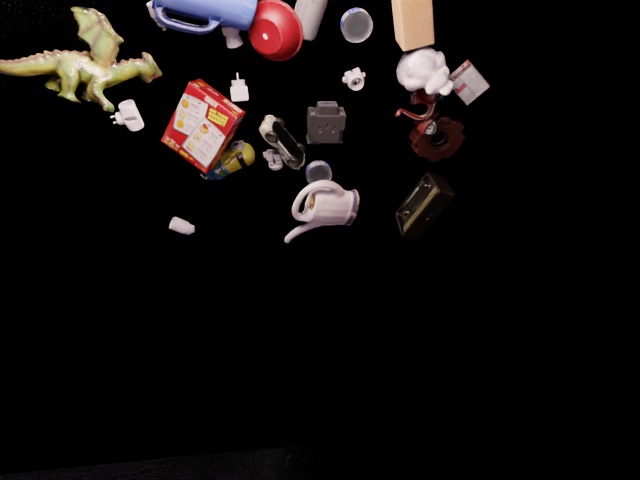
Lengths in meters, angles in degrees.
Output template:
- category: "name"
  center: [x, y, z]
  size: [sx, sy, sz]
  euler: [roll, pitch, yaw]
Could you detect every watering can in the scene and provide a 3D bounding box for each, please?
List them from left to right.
- category: "watering can"
  center: [0.005, -0.090, 1.784]
  size: [0.224, 0.106, 0.340]
  euler: [4, 144, -18]

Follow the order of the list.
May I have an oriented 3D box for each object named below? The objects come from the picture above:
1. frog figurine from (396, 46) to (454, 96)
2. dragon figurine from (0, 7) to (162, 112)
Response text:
- category: "frog figurine"
  center: [0.301, -0.468, 1.458]
  size: [0.137, 0.161, 0.122]
  euler: [-37, 166, 2]
- category: "dragon figurine"
  center: [-0.617, -0.476, 1.322]
  size: [0.408, 0.124, 0.240]
  euler: [16, 108, -27]
